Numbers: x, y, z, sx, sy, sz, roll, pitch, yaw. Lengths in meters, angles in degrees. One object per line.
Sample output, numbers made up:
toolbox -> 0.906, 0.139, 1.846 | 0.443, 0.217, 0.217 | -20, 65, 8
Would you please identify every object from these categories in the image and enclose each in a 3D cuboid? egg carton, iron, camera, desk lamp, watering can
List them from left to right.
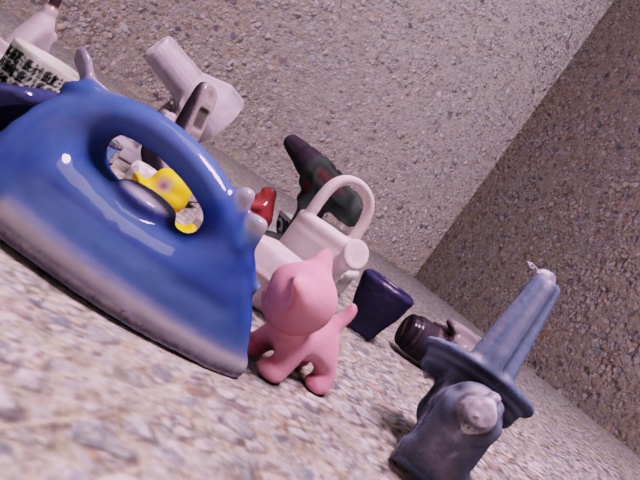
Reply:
iron -> -0.128, -0.024, 0.439 | 0.258, 0.141, 0.119 | 35, 5, 0
desk lamp -> -0.265, -0.223, 0.987 | 0.204, 0.213, 0.117 | 32, 6, -33
egg carton -> -0.052, 0.049, 0.677 | 0.150, 0.069, 0.107 | 37, 5, 21
watering can -> 0.009, 0.004, 0.780 | 0.172, 0.194, 0.101 | 39, 6, 39
camera -> 0.200, 0.174, 0.983 | 0.137, 0.101, 0.143 | 34, 5, -8

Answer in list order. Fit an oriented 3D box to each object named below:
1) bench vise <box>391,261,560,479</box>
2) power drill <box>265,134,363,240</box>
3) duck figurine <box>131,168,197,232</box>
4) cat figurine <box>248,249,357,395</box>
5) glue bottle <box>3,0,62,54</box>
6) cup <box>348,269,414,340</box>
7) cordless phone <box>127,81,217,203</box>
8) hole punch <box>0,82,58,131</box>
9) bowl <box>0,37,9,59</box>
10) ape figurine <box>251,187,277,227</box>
bench vise -> 0.165, 0.125, 0.526 | 0.121, 0.219, 0.207 | 35, 5, -6
power drill -> -0.034, -0.072, 1.126 | 0.229, 0.208, 0.076 | 37, 5, 19
duck figurine -> -0.163, -0.030, 0.590 | 0.105, 0.086, 0.077 | 30, 7, -45
cat figurine -> -0.011, 0.066, 0.505 | 0.067, 0.117, 0.128 | 39, 6, 40
glue bottle -> -0.421, -0.292, 0.838 | 0.037, 0.173, 0.078 | 36, 5, 7
cup -> 0.083, 0.104, 0.904 | 0.092, 0.095, 0.117 | 34, 5, -9
cordless phone -> -0.201, -0.152, 0.906 | 0.094, 0.185, 0.148 | 36, 5, 7
hole punch -> -0.293, -0.118, 0.521 | 0.101, 0.091, 0.108 | 35, 5, -2
bowl -> -0.407, -0.207, 0.701 | 0.167, 0.074, 0.167 | 35, 5, -3
ape figurine -> -0.123, -0.071, 1.198 | 0.076, 0.092, 0.078 | 38, 6, 30
